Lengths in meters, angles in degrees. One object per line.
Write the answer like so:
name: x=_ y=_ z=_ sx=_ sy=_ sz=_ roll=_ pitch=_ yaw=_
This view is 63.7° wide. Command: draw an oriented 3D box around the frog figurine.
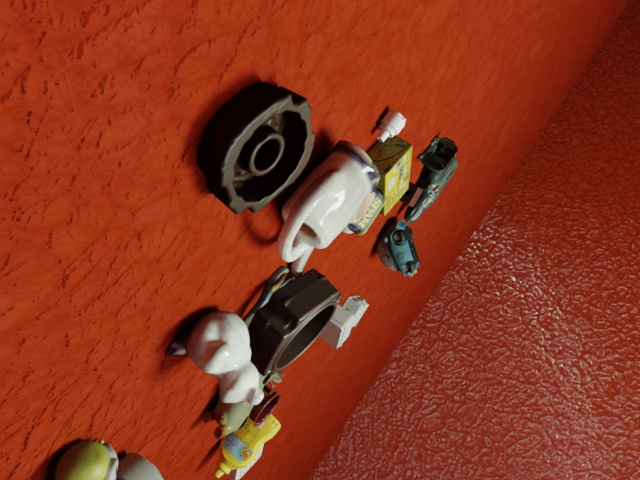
frog figurine: x=-0.148 y=0.196 z=0.851 sx=0.123 sy=0.161 sz=0.135 roll=-53 pitch=158 yaw=-8

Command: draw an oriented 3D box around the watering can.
watering can: x=0.003 y=-0.046 z=0.921 sx=0.226 sy=0.104 sz=0.343 roll=-50 pitch=171 yaw=-13
